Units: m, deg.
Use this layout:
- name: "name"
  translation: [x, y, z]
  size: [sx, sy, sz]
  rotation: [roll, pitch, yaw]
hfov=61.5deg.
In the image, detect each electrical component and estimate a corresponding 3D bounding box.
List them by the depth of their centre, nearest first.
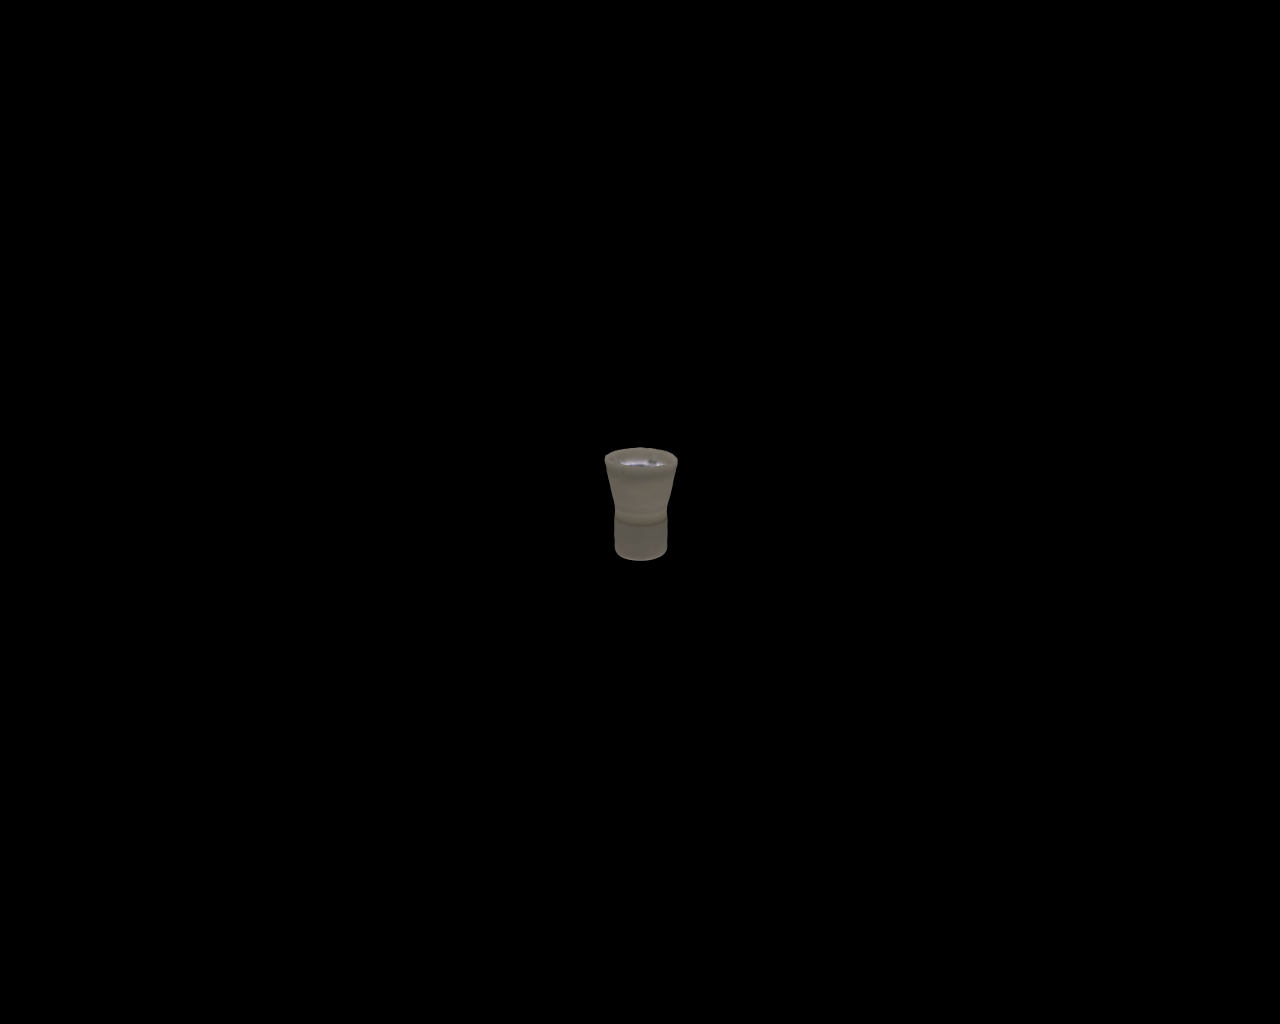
- name: "electrical component"
  translation: [0.001, -0.003, 0.650]
  size: [0.044, 0.065, 0.044]
  rotation: [0, 19, 0]
